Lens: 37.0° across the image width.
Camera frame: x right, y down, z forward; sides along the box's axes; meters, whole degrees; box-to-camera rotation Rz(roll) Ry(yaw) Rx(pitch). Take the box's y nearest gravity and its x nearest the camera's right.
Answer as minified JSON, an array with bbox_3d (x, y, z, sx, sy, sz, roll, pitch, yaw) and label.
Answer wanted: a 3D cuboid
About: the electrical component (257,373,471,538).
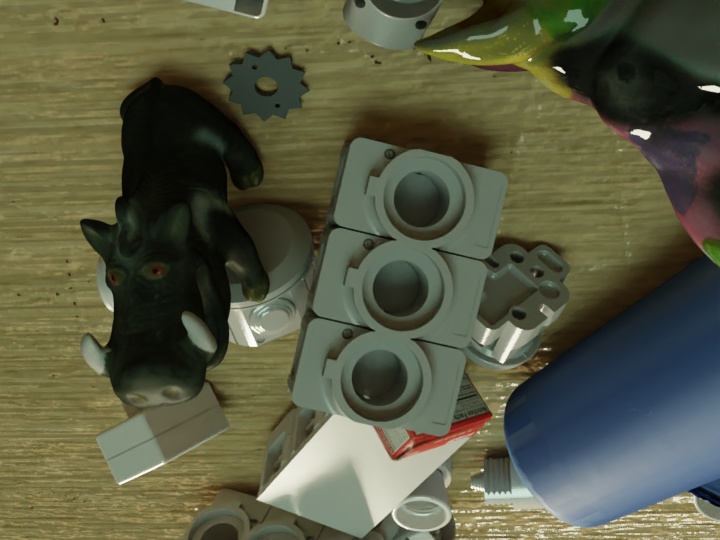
[{"bbox_3d":[0.002,0.116,0.766,0.089,0.061,0.150,25,130,-17],"label":"electrical component"}]

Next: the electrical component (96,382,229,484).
[{"bbox_3d":[-0.146,0.097,0.759,0.047,0.083,0.075,-28,87,27],"label":"electrical component"}]

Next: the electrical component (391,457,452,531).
[{"bbox_3d":[0.047,0.161,0.808,0.045,0.055,0.045,2,133,3],"label":"electrical component"}]

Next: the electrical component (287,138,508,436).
[{"bbox_3d":[0.020,0.009,0.607,0.089,0.062,0.150,13,91,-7],"label":"electrical component"}]

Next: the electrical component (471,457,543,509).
[{"bbox_3d":[0.124,0.157,0.806,0.081,0.043,0.043,-5,132,9],"label":"electrical component"}]

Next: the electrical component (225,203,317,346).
[{"bbox_3d":[-0.064,0.002,0.654,0.080,0.080,0.051,-6,137,10],"label":"electrical component"}]

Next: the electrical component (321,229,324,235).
[{"bbox_3d":[0.000,0.000,0.672,0.040,0.040,0.078,-3,133,8],"label":"electrical component"}]

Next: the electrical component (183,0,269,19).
[{"bbox_3d":[-0.083,-0.185,0.495,0.109,0.056,0.108,13,133,-7],"label":"electrical component"}]

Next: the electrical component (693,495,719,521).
[{"bbox_3d":[0.279,0.129,0.752,0.099,0.064,0.099,2,133,3],"label":"electrical component"}]

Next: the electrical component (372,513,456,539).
[{"bbox_3d":[0.022,0.204,0.859,0.077,0.043,0.079,-33,123,30],"label":"electrical component"}]

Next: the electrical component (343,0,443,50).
[{"bbox_3d":[0.006,-0.157,0.522,0.079,0.044,0.077,18,132,-8],"label":"electrical component"}]

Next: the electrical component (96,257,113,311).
[{"bbox_3d":[-0.133,0.003,0.683,0.055,0.045,0.045,-9,132,14],"label":"electrical component"}]

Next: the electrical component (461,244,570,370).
[{"bbox_3d":[0.091,0.026,0.671,0.058,0.078,0.057,44,147,19],"label":"electrical component"}]

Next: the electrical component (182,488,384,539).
[{"bbox_3d":[-0.061,0.234,0.831,0.150,0.089,0.061,10,136,26],"label":"electrical component"}]
